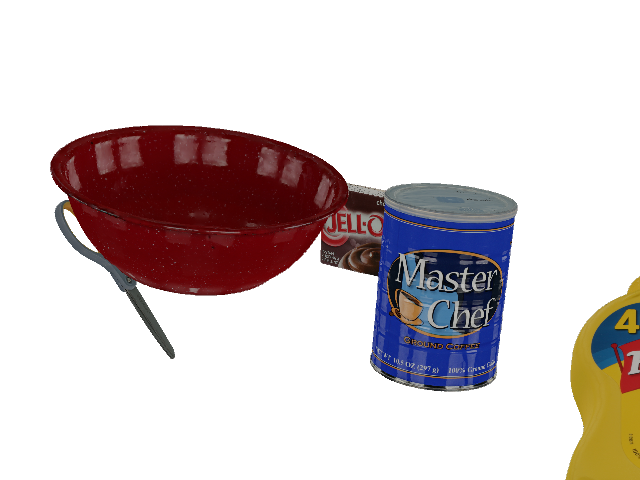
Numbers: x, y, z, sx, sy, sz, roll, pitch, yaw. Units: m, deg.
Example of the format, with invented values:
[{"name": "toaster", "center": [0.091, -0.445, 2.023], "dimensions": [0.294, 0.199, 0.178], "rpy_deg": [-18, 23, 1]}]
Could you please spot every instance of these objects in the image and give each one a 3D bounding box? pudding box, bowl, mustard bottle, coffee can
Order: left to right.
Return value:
[{"name": "bowl", "center": [-0.068, -0.013, 0.590], "dimensions": [0.162, 0.055, 0.162], "rpy_deg": [7, 22, -3]}, {"name": "pudding box", "center": [0.054, -0.011, 1.170], "dimensions": [0.114, 0.090, 0.039], "rpy_deg": [12, 20, 32]}, {"name": "coffee can", "center": [0.095, 0.034, 0.839], "dimensions": [0.103, 0.140, 0.103], "rpy_deg": [4, 15, -1]}, {"name": "mustard bottle", "center": [0.175, 0.079, 0.538], "dimensions": [0.096, 0.058, 0.191], "rpy_deg": [6, 41, 12]}]

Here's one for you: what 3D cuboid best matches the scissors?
[{"name": "scissors", "center": [-0.207, 0.028, 1.152], "dimensions": [0.016, 0.201, 0.096], "rpy_deg": [-28, 21, 32]}]
